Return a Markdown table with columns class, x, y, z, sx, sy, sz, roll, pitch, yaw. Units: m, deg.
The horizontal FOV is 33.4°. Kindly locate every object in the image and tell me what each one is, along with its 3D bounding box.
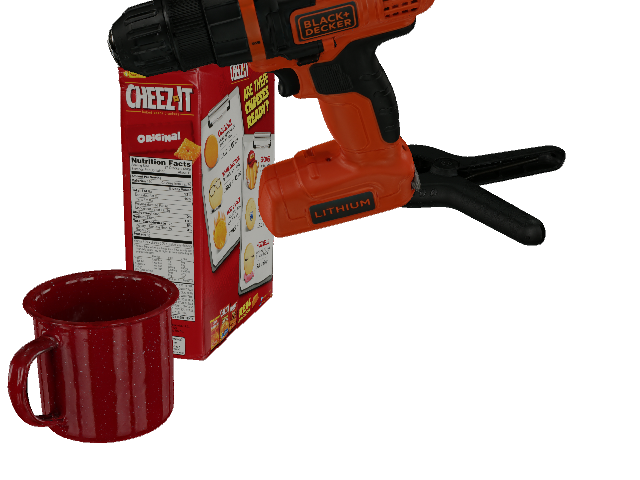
| class | x | y | z | sx | sy | sz | roll | pitch | yaw |
| --- | --- | --- | --- | --- | --- | --- | --- | --- | --- |
| cracker box | -0.092 | -0.036 | 0.826 | 0.072 | 0.214 | 0.164 | 4 | 15 | 15 |
| mug | -0.139 | 0.074 | 0.647 | 0.093 | 0.081 | 0.117 | 12 | 21 | 32 |
| clamp | 0.124 | -0.060 | 0.995 | 0.210 | 0.036 | 0.164 | 12 | 33 | 21 |
| power drill | -0.017 | -0.084 | 0.638 | 0.184 | 0.057 | 0.187 | -13 | -39 | -1 |
